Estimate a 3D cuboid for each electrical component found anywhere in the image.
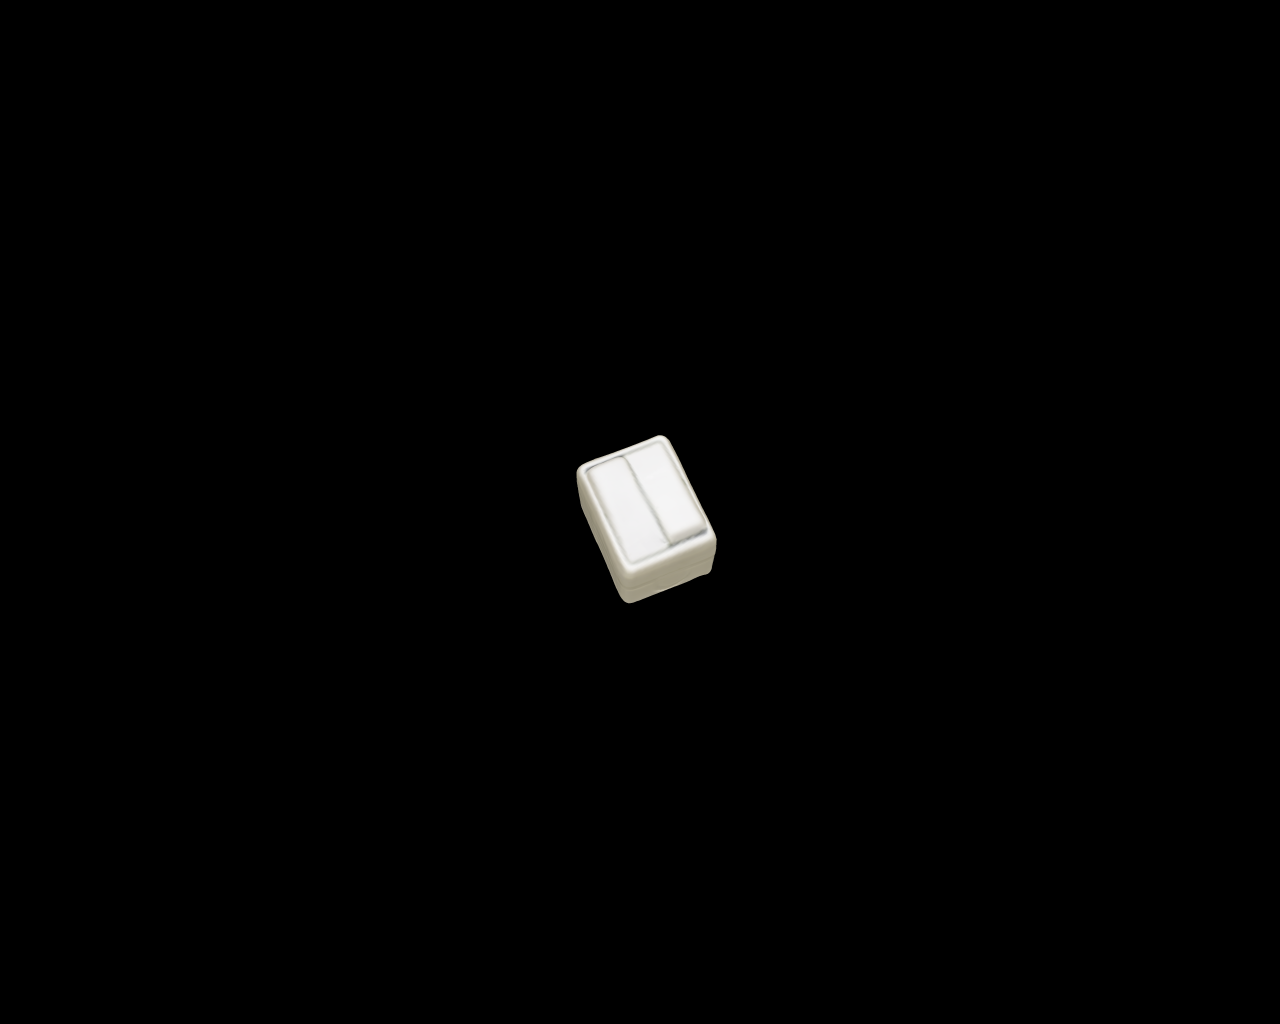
[{"bbox_3d":[0.001,-0.003,0.650,0.062,0.096,0.061,-20,-24,-9],"label":"electrical component"}]
